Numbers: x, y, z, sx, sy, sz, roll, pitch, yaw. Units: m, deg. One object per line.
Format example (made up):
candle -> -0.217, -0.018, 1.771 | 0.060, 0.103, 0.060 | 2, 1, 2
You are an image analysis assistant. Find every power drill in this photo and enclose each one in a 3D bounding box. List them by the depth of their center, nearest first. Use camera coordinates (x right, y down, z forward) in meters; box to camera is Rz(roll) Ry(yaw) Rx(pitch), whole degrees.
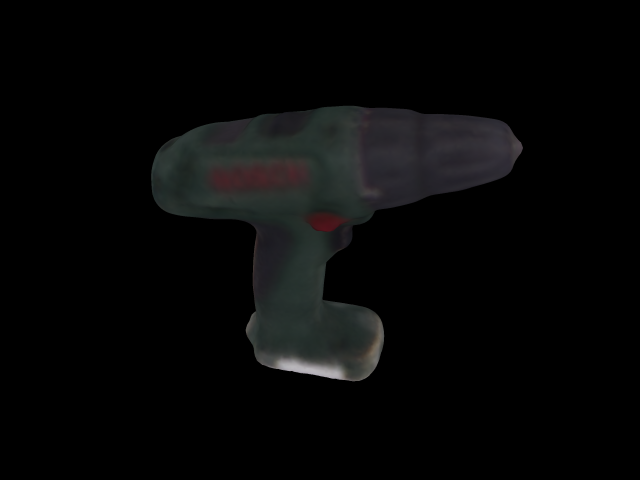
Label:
power drill -> 0.004, 0.001, 0.400 | 0.229, 0.208, 0.075 | 7, 39, 9
